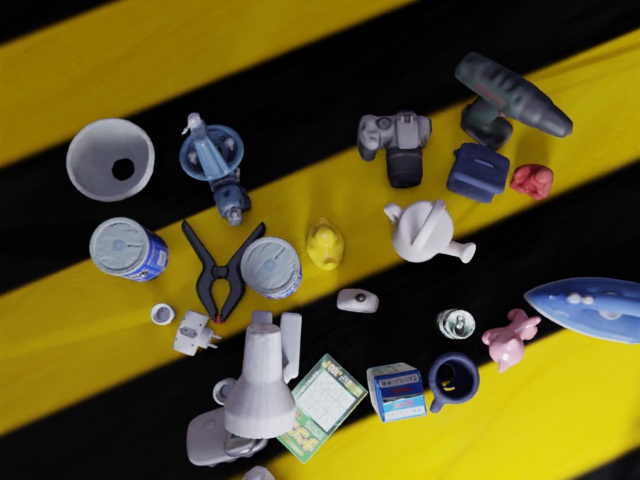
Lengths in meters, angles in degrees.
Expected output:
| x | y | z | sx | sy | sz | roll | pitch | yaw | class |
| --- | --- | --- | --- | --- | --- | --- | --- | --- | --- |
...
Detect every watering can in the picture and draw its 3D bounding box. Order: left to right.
| x | y | z | sx | sy | sz | roll | pitch | yaw | class |
| --- | --- | --- | --- | --- | --- | --- | --- | --- | --- |
| 0.198 | -0.019 | 1.041 | 0.173 | 0.194 | 0.101 | 10 | 81 | 2 | watering can |

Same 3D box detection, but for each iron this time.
| x | y | z | sx | sy | sz | roll | pitch | yaw | class |
| --- | --- | --- | --- | --- | --- | --- | --- | --- | --- |
| 0.522 | 0.120 | 1.048 | 0.258 | 0.141 | 0.119 | 8 | 81 | 1 | iron |

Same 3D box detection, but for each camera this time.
| x | y | z | sx | sy | sz | roll | pitch | yaw | class |
| --- | --- | --- | --- | --- | --- | --- | --- | --- | --- |
| 0.148 | -0.174 | 1.113 | 0.143 | 0.101 | 0.137 | -2 | 81 | 0 | camera |

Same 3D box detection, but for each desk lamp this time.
| x | y | z | sx | sy | sz | roll | pitch | yaw | class |
| --- | --- | --- | --- | --- | --- | --- | --- | --- | --- |
| -0.095 | 0.223 | 0.994 | 0.118 | 0.213 | 0.203 | 3 | 81 | 1 | desk lamp |

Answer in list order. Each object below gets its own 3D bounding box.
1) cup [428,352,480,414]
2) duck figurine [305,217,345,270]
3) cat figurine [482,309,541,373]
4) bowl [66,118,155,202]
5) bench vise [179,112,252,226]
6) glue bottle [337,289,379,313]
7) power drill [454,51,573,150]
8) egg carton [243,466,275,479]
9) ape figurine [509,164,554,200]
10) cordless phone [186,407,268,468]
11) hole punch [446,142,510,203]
| x | y | z | sx | sy | sz | roll | pitch | yaw | class |
| --- | --- | --- | --- | --- | --- | --- | --- | --- | --- |
| 0.230 | 0.261 | 1.049 | 0.091 | 0.095 | 0.118 | 32 | 83 | 5 | cup |
| 0.010 | 0.004 | 1.092 | 0.077 | 0.086 | 0.104 | -11 | 81 | -2 | duck figurine |
| 0.353 | 0.182 | 1.050 | 0.128 | 0.118 | 0.067 | -40 | 83 | -6 | cat figurine |
| -0.398 | -0.149 | 1.120 | 0.167 | 0.075 | 0.167 | 0 | 81 | 0 | bowl |
| -0.179 | -0.138 | 1.046 | 0.121 | 0.220 | 0.207 | -38 | 83 | -5 | bench vise |
| 0.071 | 0.108 | 1.032 | 0.078 | 0.173 | 0.037 | 8 | 81 | 2 | glue bottle |
| 0.343 | -0.244 | 1.069 | 0.229 | 0.208 | 0.076 | 41 | 83 | 6 | power drill |
| -0.097 | 0.489 | 1.025 | 0.107 | 0.069 | 0.150 | -44 | 84 | -6 | egg carton |
| 0.420 | -0.119 | 1.109 | 0.076 | 0.092 | 0.078 | -25 | 82 | -4 | ape figurine |
| -0.166 | 0.344 | 0.989 | 0.147 | 0.185 | 0.094 | -18 | 81 | -3 | cordless phone |
| 0.309 | -0.138 | 1.112 | 0.108 | 0.091 | 0.101 | 21 | 82 | 3 | hole punch |
